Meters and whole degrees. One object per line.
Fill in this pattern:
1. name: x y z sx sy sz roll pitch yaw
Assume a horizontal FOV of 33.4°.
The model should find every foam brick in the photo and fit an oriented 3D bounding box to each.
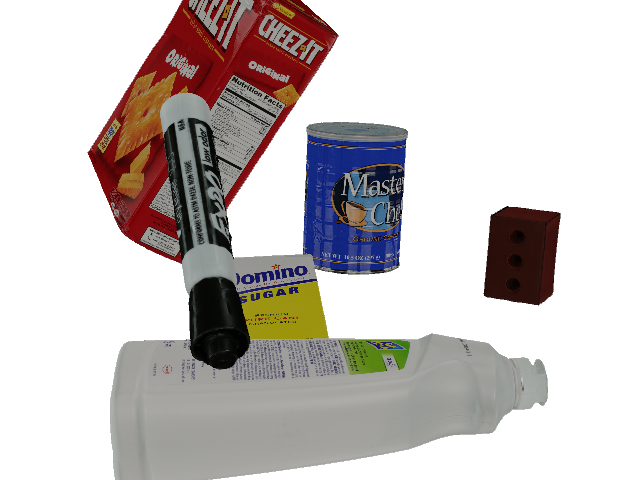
1. foam brick: 0.181 0.013 0.956 0.053 0.078 0.051 8 16 25

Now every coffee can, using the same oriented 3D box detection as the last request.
1. coffee can: 0.034 -0.046 1.092 0.103 0.140 0.103 2 13 -1

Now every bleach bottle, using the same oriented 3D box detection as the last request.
1. bleach bottle: 0.009 0.093 0.623 0.250 0.068 0.102 -2 19 -5

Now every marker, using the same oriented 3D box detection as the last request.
1. marker: -0.041 -0.006 0.366 0.020 0.121 0.020 -8 -43 -7

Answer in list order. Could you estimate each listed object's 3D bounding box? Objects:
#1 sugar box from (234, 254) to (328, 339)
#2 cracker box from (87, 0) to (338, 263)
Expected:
1. sugar box: -0.042 0.077 0.917 0.093 0.048 0.176 -3 36 -7
2. cracker box: -0.095 -0.112 0.846 0.072 0.214 0.164 26 16 -31
